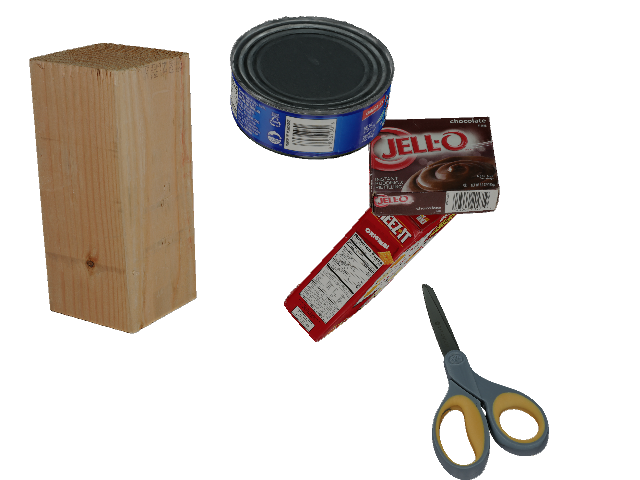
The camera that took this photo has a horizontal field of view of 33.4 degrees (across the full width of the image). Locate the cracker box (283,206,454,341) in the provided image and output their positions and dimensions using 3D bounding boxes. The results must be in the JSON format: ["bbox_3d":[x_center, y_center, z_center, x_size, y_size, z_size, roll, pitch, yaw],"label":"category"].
[{"bbox_3d":[0.069,0.008,1.275,0.214,0.072,0.163,-49,-10,34],"label":"cracker box"}]

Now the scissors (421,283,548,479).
[{"bbox_3d":[0.127,0.103,0.846,0.096,0.016,0.201,-2,42,8],"label":"scissors"}]

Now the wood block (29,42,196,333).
[{"bbox_3d":[-0.161,-0.044,0.846,0.091,0.206,0.090,12,23,27],"label":"wood block"}]

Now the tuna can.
[{"bbox_3d":[-0.005,-0.081,0.565,0.086,0.034,0.086,3,44,-3],"label":"tuna can"}]

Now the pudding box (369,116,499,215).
[{"bbox_3d":[0.100,-0.067,0.960,0.113,0.090,0.039,0,-38,0],"label":"pudding box"}]
